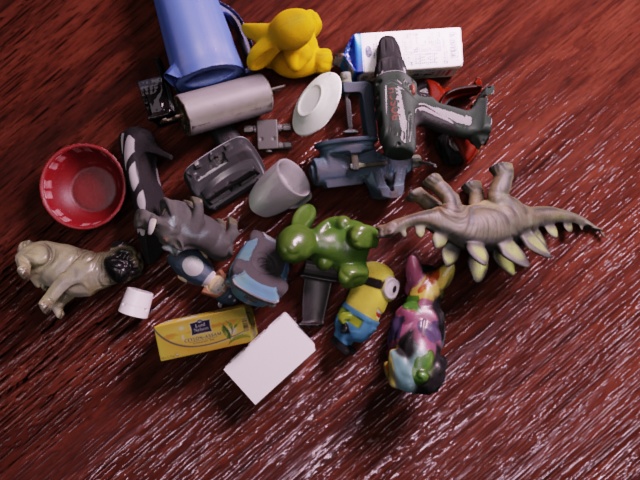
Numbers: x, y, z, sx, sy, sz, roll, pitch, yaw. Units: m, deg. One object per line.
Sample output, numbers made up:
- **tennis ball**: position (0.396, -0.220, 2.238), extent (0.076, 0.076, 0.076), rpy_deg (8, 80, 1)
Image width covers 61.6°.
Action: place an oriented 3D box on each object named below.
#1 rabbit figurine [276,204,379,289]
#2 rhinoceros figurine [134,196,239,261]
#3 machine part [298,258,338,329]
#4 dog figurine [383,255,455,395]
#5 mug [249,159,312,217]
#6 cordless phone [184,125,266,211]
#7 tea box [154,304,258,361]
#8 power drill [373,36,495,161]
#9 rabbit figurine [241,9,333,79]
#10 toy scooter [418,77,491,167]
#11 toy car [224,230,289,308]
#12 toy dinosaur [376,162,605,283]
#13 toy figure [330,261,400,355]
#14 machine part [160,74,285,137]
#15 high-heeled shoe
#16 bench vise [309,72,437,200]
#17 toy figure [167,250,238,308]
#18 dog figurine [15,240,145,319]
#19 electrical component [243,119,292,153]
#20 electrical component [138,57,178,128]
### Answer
- **rabbit figurine**: position (-0.002, -0.003, 0.967), extent (0.170, 0.159, 0.121), rpy_deg (3, 121, -27)
- **rhinoceros figurine**: position (-0.241, -0.020, 0.975), extent (0.190, 0.073, 0.112), rpy_deg (23, 79, -34)
- **machine part**: position (-0.004, 0.102, 1.032), extent (0.084, 0.039, 0.138), rpy_deg (12, 88, -5)
- **dog figurine**: position (0.183, 0.142, 0.969), extent (0.109, 0.191, 0.219), rpy_deg (9, 105, 6)
- **mug**: position (-0.076, -0.088, 1.011), extent (0.107, 0.109, 0.081), rpy_deg (-32, 58, 31)
- **cordless phone**: position (-0.204, -0.164, 1.022), extent (0.146, 0.088, 0.184), rpy_deg (-33, 79, -1)
- **tea box**: position (-0.208, 0.169, 1.000), extent (0.170, 0.098, 0.068), rpy_deg (-11, 89, 1)
- **power drill**: position (0.194, -0.245, 0.935), extent (0.207, 0.086, 0.232), rpy_deg (9, 73, -10)
- **rabbit figurine**: position (-0.058, -0.367, 0.970), extent (0.162, 0.173, 0.121), rpy_deg (-7, 93, -5)
- **toy scooter**: position (0.267, -0.237, 1.021), extent (0.135, 0.075, 0.184), rpy_deg (-27, 85, -2)
- **toy car**: position (-0.119, 0.064, 0.993), extent (0.109, 0.162, 0.103), rpy_deg (28, 129, -16)
- **toy dinosaur**: position (0.321, -0.032, 0.980), extent (0.471, 0.105, 0.198), rpy_deg (-10, 74, -18)
- **toy figure**: position (0.080, 0.126, 1.012), extent (0.089, 0.082, 0.180), rpy_deg (33, 92, 1)
- **machine part**: position (-0.175, -0.248, 0.983), extent (0.243, 0.079, 0.079), rpy_deg (-24, 90, -22)
- **high-heeled shoe**: position (-0.346, -0.087, 1.023), extent (0.145, 0.086, 0.248), rpy_deg (21, 104, 27)
- **bench vise**: position (0.083, -0.191, 0.998), extent (0.224, 0.129, 0.240), rpy_deg (-7, 94, -3)
- **toy figure**: position (-0.219, 0.071, 1.021), extent (0.154, 0.058, 0.064), rpy_deg (39, 106, -2)
- **dog figurine**: position (-0.448, 0.035, 1.009), extent (0.190, 0.121, 0.172), rpy_deg (-33, 93, -15)
- **electrical component**: position (-0.101, -0.200, 1.041), extent (0.094, 0.021, 0.063), rpy_deg (-1, 90, -1)
- **electrical component**: position (-0.308, -0.280, 1.015), extent (0.048, 0.075, 0.119), rpy_deg (-16, 94, -1)
